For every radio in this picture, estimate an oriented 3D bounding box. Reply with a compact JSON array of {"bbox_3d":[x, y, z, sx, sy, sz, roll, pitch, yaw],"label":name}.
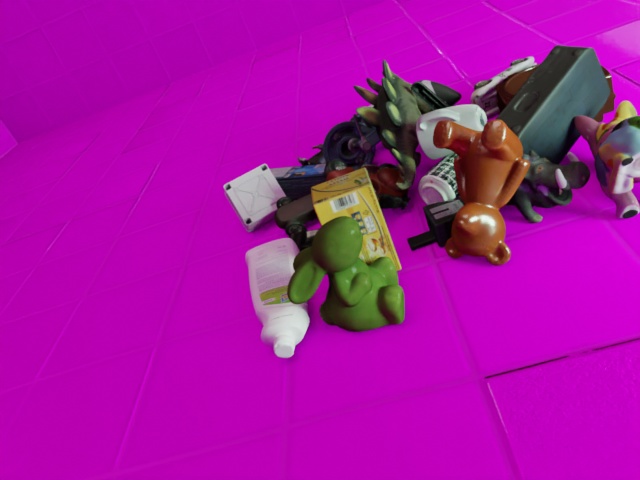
[{"bbox_3d":[0.391,-0.213,0.921,0.229,0.131,0.073,-52,38,-7],"label":"radio"}]

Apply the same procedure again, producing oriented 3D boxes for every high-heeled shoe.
[{"bbox_3d":[0.212,-0.319,1.327,0.249,0.086,0.145,6,45,45],"label":"high-heeled shoe"}]

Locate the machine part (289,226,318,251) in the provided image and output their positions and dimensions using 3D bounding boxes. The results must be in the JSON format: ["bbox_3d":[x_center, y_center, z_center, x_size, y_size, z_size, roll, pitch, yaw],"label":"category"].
[{"bbox_3d":[-0.002,-0.003,1.011,0.139,0.039,0.084,-13,26,20],"label":"machine part"}]

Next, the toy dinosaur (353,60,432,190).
[{"bbox_3d":[0.157,-0.228,1.059,0.105,0.198,0.472,-39,37,28],"label":"toy dinosaur"}]

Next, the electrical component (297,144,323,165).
[{"bbox_3d":[-0.006,-0.197,1.310,0.102,0.045,0.078,-36,31,-21],"label":"electrical component"}]

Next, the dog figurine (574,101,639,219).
[{"bbox_3d":[0.455,-0.148,0.802,0.108,0.191,0.219,-20,45,19],"label":"dog figurine"}]

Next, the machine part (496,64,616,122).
[{"bbox_3d":[0.475,-0.295,1.100,0.201,0.087,0.201,-15,30,15],"label":"machine part"}]

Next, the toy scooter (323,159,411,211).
[{"bbox_3d":[0.101,-0.089,0.999,0.184,0.075,0.135,5,38,-28],"label":"toy scooter"}]

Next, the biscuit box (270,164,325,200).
[{"bbox_3d":[-0.043,-0.129,1.211,0.203,0.062,0.059,1,37,34],"label":"biscuit box"}]

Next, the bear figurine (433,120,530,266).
[{"bbox_3d":[0.228,-0.066,0.793,0.120,0.132,0.195,16,92,45],"label":"bear figurine"}]

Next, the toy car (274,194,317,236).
[{"bbox_3d":[0.003,-0.074,1.102,0.202,0.053,0.089,-23,46,-2],"label":"toy car"}]

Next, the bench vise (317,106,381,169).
[{"bbox_3d":[0.096,-0.225,1.193,0.224,0.128,0.241,-33,13,-1],"label":"bench vise"}]

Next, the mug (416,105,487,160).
[{"bbox_3d":[0.226,-0.197,0.925,0.107,0.109,0.081,-14,61,36],"label":"mug"}]

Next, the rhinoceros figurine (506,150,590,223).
[{"bbox_3d":[0.329,-0.091,0.853,0.073,0.112,0.190,-40,27,-31],"label":"rhinoceros figurine"}]

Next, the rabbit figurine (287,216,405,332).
[{"bbox_3d":[0.032,0.040,0.787,0.159,0.170,0.121,-13,31,16],"label":"rabbit figurine"}]

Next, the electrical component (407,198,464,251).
[{"bbox_3d":[0.201,-0.027,0.901,0.119,0.047,0.075,-17,30,6],"label":"electrical component"}]

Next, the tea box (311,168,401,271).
[{"bbox_3d":[0.059,-0.018,0.861,0.098,0.169,0.068,-18,32,6],"label":"tea box"}]

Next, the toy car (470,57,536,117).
[{"bbox_3d":[0.427,-0.350,1.230,0.202,0.073,0.056,-33,28,-15],"label":"toy car"}]
